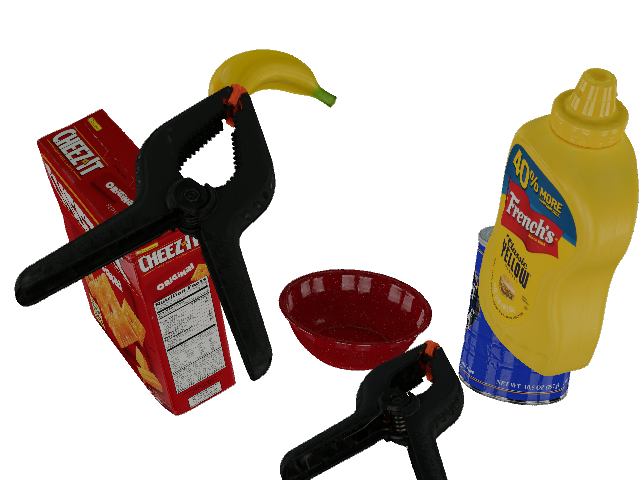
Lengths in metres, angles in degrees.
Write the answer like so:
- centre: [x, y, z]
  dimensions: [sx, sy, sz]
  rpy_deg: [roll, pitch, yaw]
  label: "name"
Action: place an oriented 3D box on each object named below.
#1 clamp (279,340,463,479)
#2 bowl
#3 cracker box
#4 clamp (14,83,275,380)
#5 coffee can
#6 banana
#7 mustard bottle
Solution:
- centre: [0.063, 0.133, 0.761]
  dimensions: [0.120, 0.039, 0.171]
  rpy_deg: [18, 40, 28]
  label: "clamp"
- centre: [0.035, 0.090, 1.130]
  dimensions: [0.162, 0.055, 0.162]
  rpy_deg: [3, 26, -2]
  label: "bowl"
- centre: [-0.154, 0.023, 0.897]
  dimensions: [0.072, 0.214, 0.164]
  rpy_deg: [-30, 51, -21]
  label: "cracker box"
- centre: [-0.077, -0.013, 0.701]
  dimensions: [0.164, 0.209, 0.036]
  rpy_deg: [24, -31, 4]
  label: "clamp"
- centre: [0.187, 0.066, 0.984]
  dimensions: [0.103, 0.140, 0.103]
  rpy_deg: [6, 16, -2]
  label: "coffee can"
- centre: [-0.053, -0.145, 0.967]
  dimensions: [0.070, 0.037, 0.197]
  rpy_deg: [36, 27, 19]
  label: "banana"
- centre: [0.142, -0.016, 0.627]
  dimensions: [0.058, 0.192, 0.096]
  rpy_deg: [-10, 44, -17]
  label: "mustard bottle"
